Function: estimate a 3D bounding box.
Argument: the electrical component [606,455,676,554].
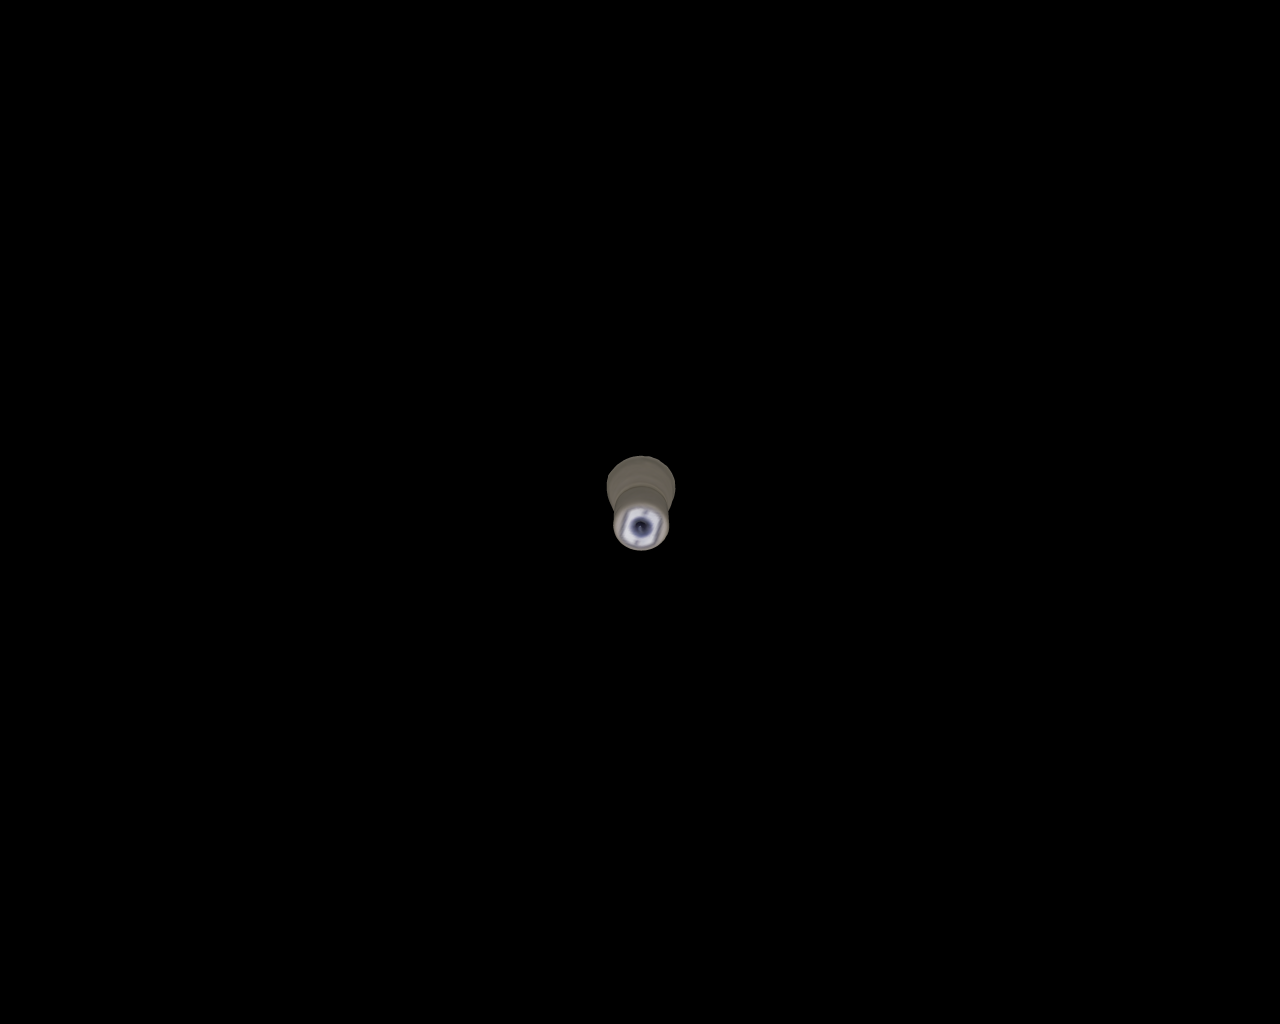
[{"bbox_3d":[0.001,-0.003,0.650,0.044,0.044,0.065,0,24,0],"label":"electrical component"}]
